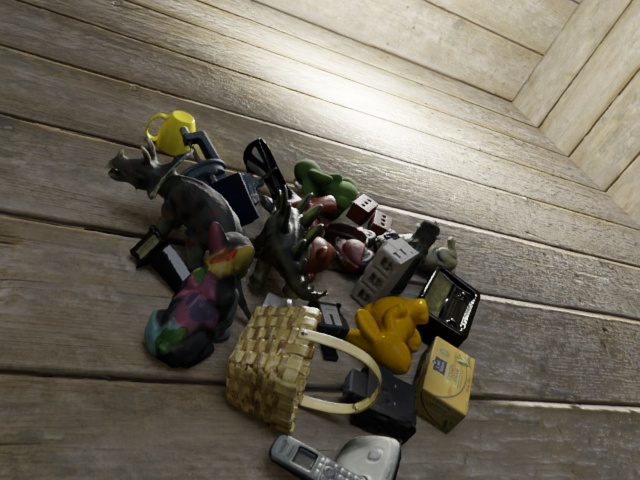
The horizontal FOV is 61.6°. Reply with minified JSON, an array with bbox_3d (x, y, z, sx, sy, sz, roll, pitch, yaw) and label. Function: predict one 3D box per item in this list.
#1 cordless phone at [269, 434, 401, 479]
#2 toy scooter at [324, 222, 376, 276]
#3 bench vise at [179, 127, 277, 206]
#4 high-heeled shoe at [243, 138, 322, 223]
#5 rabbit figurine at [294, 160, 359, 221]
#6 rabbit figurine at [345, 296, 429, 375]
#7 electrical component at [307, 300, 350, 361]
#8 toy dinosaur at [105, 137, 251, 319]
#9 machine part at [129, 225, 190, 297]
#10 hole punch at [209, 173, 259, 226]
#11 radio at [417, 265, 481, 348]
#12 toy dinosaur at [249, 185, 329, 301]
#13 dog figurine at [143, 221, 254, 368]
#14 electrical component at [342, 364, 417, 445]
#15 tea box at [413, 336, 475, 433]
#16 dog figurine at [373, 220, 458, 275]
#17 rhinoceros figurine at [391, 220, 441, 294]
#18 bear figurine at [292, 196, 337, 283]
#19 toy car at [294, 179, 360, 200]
[{"bbox_3d":[0.021,0.332,0.812,0.184,0.088,0.146,29,32,8],"label":"cordless phone"},{"bbox_3d":[0.063,0.010,1.292,0.135,0.075,0.184,24,31,-4],"label":"toy scooter"},{"bbox_3d":[-0.243,-0.162,1.234,0.224,0.129,0.240,-22,76,-28],"label":"bench vise"},{"bbox_3d":[-0.084,-0.141,1.321,0.249,0.145,0.086,28,33,2],"label":"high-heeled shoe"},{"bbox_3d":[-0.002,-0.130,1.350,0.170,0.121,0.159,39,14,-2],"label":"rabbit figurine"},{"bbox_3d":[0.138,0.187,1.064,0.162,0.121,0.173,20,34,-6],"label":"rabbit figurine"},{"bbox_3d":[0.015,0.175,1.053,0.075,0.047,0.119,14,34,-21],"label":"electrical component"},{"bbox_3d":[-0.228,-0.038,1.028,0.405,0.192,0.131,38,35,16],"label":"toy dinosaur"},{"bbox_3d":[-0.285,0.045,0.987,0.139,0.084,0.039,45,5,8],"label":"machine part"},{"bbox_3d":[-0.195,-0.072,1.123,0.116,0.092,0.142,-25,97,-16],"label":"hole punch"},{"bbox_3d":[0.292,0.161,1.259,0.131,0.073,0.229,35,33,9],"label":"radio"},{"bbox_3d":[-0.065,0.011,1.054,0.105,0.198,0.472,9,28,-23],"label":"toy dinosaur"},{"bbox_3d":[-0.185,0.082,0.871,0.109,0.219,0.191,33,32,12],"label":"dog figurine"},{"bbox_3d":[0.105,0.285,0.961,0.134,0.058,0.115,25,31,-8],"label":"electrical component"},{"bbox_3d":[0.242,0.281,1.061,0.098,0.068,0.170,32,33,3],"label":"tea box"},{"bbox_3d":[0.244,0.045,1.380,0.190,0.121,0.172,-16,48,-30],"label":"dog figurine"},{"bbox_3d":[0.213,0.038,1.270,0.073,0.190,0.112,35,6,10],"label":"rhinoceros figurine"},{"bbox_3d":[-0.006,-0.003,1.211,0.132,0.120,0.196,0,43,-33],"label":"bear figurine"},{"bbox_3d":[0.019,-0.139,1.479,0.201,0.056,0.074,4,40,-35],"label":"toy car"}]
